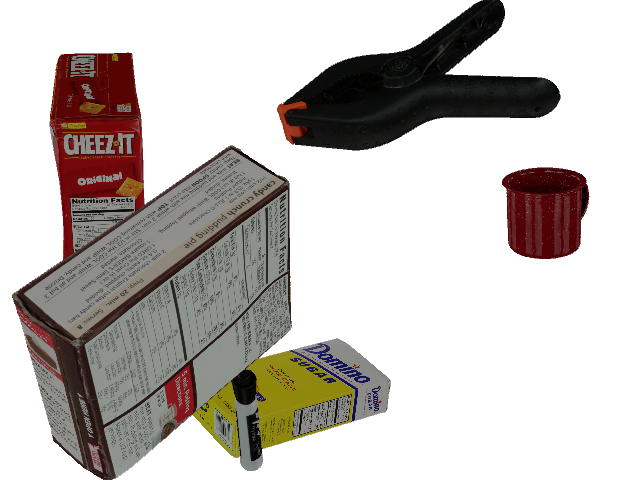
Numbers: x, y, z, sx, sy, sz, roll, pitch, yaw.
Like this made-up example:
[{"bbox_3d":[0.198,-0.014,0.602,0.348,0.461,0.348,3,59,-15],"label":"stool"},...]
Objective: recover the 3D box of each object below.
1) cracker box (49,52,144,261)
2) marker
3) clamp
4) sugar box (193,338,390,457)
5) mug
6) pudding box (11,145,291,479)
[{"bbox_3d":[-0.182,-0.030,0.885,0.072,0.214,0.164,-3,27,-11],"label":"cracker box"},{"bbox_3d":[-0.057,0.140,0.831,0.020,0.020,0.121,0,-43,0],"label":"marker"},{"bbox_3d":[0.061,-0.092,0.670,0.171,0.039,0.120,-25,36,-4],"label":"clamp"},{"bbox_3d":[-0.029,0.148,1.032,0.175,0.048,0.093,-14,31,-31],"label":"sugar box"},{"bbox_3d":[0.263,-0.034,1.217,0.117,0.081,0.093,-21,27,-34],"label":"mug"},{"bbox_3d":[-0.060,0.029,0.423,0.039,0.090,0.113,30,52,27],"label":"pudding box"}]
